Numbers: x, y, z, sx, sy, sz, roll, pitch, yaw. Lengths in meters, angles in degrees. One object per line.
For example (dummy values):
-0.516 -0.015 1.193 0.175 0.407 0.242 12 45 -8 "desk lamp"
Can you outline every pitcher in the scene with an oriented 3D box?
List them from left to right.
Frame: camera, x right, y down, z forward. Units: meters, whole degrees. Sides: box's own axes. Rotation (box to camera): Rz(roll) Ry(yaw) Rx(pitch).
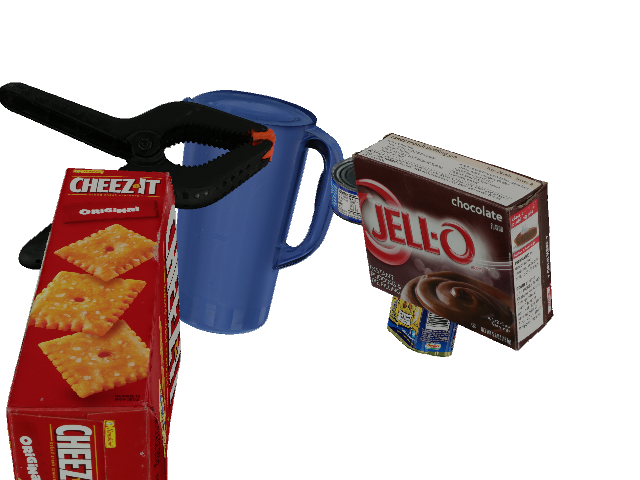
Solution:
-0.079 -0.027 1.114 0.144 0.243 0.149 1 21 -26 "pitcher"

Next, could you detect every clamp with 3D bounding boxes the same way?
-0.136 -0.053 0.803 0.209 0.164 0.036 -2 -32 -12 "clamp"

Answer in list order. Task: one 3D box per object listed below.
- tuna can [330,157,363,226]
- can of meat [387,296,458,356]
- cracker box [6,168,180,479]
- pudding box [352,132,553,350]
0.051 -0.043 0.918 0.086 0.034 0.086 2 26 -1 "tuna can"
0.117 0.073 1.185 0.057 0.084 0.102 5 14 -20 "can of meat"
-0.116 0.082 0.593 0.072 0.164 0.213 1 33 -5 "cracker box"
0.072 -0.002 0.587 0.114 0.090 0.039 21 44 41 "pudding box"
